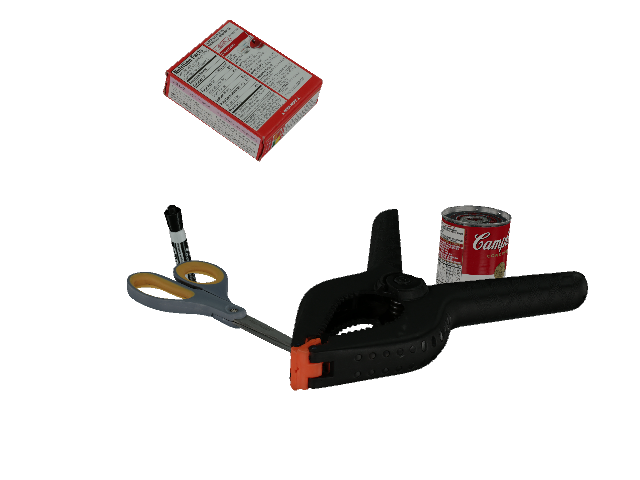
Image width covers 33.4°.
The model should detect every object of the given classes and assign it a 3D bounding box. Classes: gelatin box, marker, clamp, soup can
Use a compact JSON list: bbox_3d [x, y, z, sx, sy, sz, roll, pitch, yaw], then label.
[{"bbox_3d":[-0.055,-0.109,0.762,0.089,0.073,0.030,34,-33,11],"label":"gelatin box"},{"bbox_3d":[-0.156,0.014,1.202,0.020,0.121,0.020,-6,30,4],"label":"marker"},{"bbox_3d":[0.046,0.036,0.679,0.209,0.036,0.165,-22,34,-39],"label":"clamp"},{"bbox_3d":[0.150,0.023,1.056,0.068,0.102,0.068,2,16,-1],"label":"soup can"}]

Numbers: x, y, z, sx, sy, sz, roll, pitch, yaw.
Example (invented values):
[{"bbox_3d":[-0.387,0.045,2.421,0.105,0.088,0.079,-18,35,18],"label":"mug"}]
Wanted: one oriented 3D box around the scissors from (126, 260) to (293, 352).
[{"bbox_3d":[-0.070,0.054,0.902,0.202,0.016,0.096,15,26,22],"label":"scissors"}]
